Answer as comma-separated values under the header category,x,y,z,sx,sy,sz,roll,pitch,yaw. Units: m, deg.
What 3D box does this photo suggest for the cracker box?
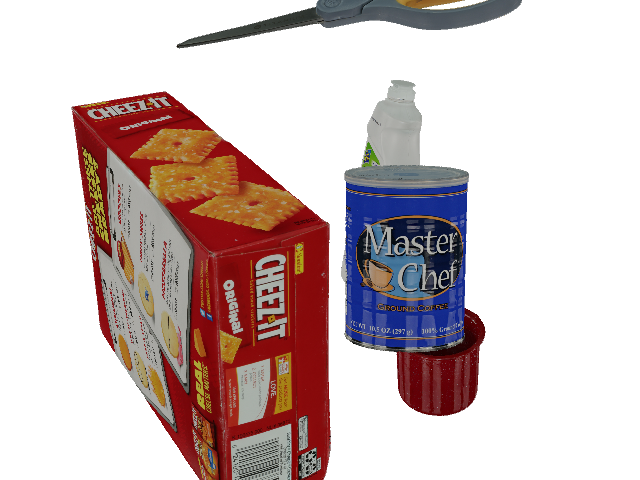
category,x,y,z,sx,sy,sz,roll,pitch,yaw
cracker box,-0.071,0.025,0.614,0.072,0.164,0.214,-14,31,-24

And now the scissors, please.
category,x,y,z,sx,sy,sz,roll,pitch,yaw
scissors,0.020,-0.148,0.635,0.202,0.016,0.096,0,45,20

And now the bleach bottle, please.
category,x,y,z,sx,sy,sz,roll,pitch,yaw
bleach bottle,0.080,-0.058,1.239,0.068,0.251,0.103,-1,22,-22

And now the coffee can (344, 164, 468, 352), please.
category,x,y,z,sx,sy,sz,roll,pitch,yaw
coffee can,0.071,0.012,0.892,0.103,0.140,0.103,0,10,0

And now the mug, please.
category,x,y,z,sx,sy,sz,roll,pitch,yaw
mug,0.126,0.116,1.085,0.093,0.081,0.117,20,39,33
